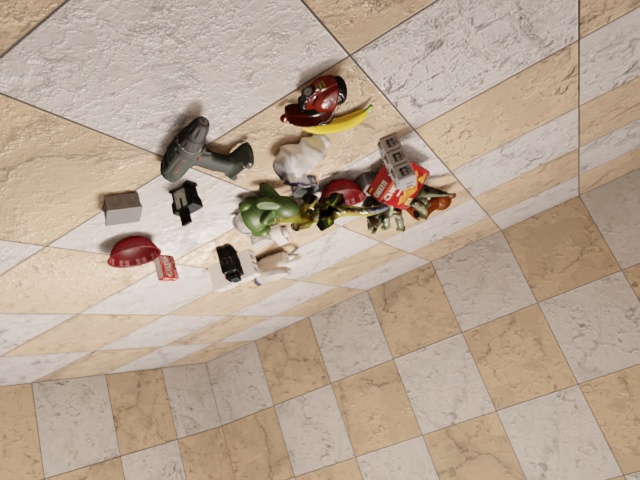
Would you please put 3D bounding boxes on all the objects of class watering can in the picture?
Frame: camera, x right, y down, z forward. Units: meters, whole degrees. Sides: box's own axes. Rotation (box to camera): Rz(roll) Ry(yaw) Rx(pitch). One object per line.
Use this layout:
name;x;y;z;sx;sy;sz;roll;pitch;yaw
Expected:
watering can;-0.189;0.118;2.115;0.224;0.103;0.350;-21;-173;6

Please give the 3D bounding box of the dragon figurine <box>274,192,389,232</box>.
dragon figurine;0.005;-0.087;1.725;0.410;0.122;0.242;0;179;-9

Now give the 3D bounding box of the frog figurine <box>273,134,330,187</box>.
frog figurine;-0.051;-0.230;1.391;0.137;0.124;0.158;10;110;-42
